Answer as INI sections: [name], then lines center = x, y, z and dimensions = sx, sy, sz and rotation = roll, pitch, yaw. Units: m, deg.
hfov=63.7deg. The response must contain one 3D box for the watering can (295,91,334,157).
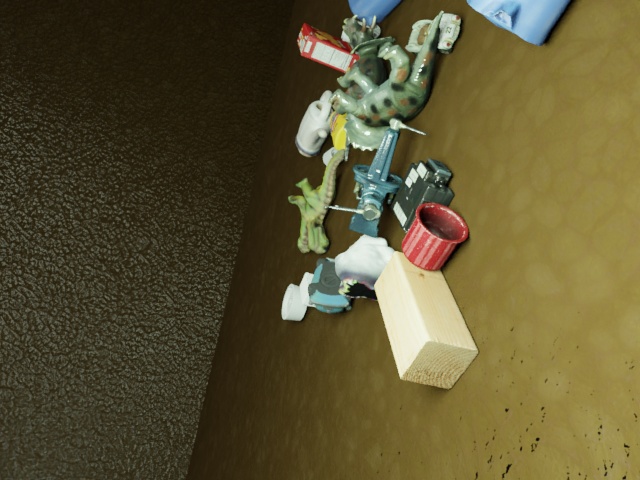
[watering can]
center = -0.015, -0.380, 1.777
dimensions = 0.356, 0.104, 0.219
rotation = -82, 16, -50

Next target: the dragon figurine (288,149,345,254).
[dragon figurine]
center = 0.005, -0.078, 1.554
dimensions = 0.403, 0.122, 0.246
rotation = 132, 131, -60

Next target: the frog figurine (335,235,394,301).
[frog figurine]
center = 0.101, 0.037, 1.080
dimensions = 0.137, 0.121, 0.163
rotation = -9, 52, 36
